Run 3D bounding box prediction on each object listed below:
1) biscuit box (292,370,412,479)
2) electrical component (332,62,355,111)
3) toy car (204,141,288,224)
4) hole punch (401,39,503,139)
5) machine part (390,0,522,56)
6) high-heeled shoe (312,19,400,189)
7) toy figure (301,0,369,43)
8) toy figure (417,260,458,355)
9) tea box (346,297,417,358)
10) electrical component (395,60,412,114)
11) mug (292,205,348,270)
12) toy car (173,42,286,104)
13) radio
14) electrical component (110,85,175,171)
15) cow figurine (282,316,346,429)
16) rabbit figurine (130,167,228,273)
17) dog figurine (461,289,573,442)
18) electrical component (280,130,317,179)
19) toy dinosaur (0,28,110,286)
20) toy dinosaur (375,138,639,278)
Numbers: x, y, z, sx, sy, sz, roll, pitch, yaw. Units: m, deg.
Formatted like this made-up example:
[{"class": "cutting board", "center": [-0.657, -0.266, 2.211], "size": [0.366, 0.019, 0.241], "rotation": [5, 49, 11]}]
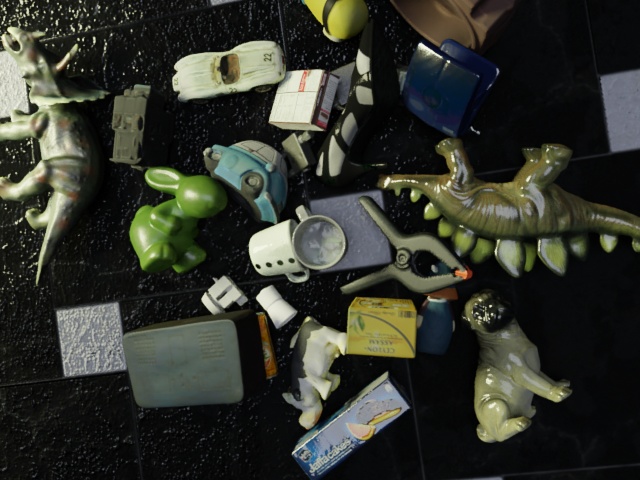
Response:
[{"class": "biscuit box", "center": [0.051, 0.298, 0.863], "size": [0.203, 0.059, 0.063], "rotation": [-40, 84, 6]}, {"class": "electrical component", "center": [0.052, -0.250, 0.877], "size": [0.102, 0.045, 0.078], "rotation": [-16, 89, 7]}, {"class": "toy car", "center": [-0.107, -0.107, 0.877], "size": [0.162, 0.109, 0.103], "rotation": [36, 70, 21]}, {"class": "hole punch", "center": [0.178, -0.216, 0.766], "size": [0.142, 0.092, 0.115], "rotation": [37, 122, 19]}, {"class": "machine part", "center": [0.182, -0.362, 0.782], "size": [0.201, 0.201, 0.087], "rotation": [43, 95, 6]}, {"class": "high-heeled shoe", "center": [0.043, -0.205, 0.841], "size": [0.145, 0.086, 0.248], "rotation": [4, 102, 36]}, {"class": "toy figure", "center": [0.006, -0.401, 0.863], "size": [0.082, 0.089, 0.180], "rotation": [-34, 88, 11]}, {"class": "toy figure", "center": [0.184, 0.102, 0.849], "size": [0.058, 0.064, 0.154], "rotation": [5, 84, 45]}, {"class": "tea box", "center": [0.093, 0.126, 0.805], "size": [0.098, 0.169, 0.068], "rotation": [3, 88, 9]}, {"class": "electrical component", "center": [0.167, -0.240, 0.860], "size": [0.119, 0.048, 0.074], "rotation": [9, 92, 7]}, {"class": "mug", "center": [-0.002, -0.003, 0.851], "size": [0.081, 0.107, 0.109], "rotation": [-39, 80, 4]}, {"class": "toy car", "center": [-0.155, -0.277, 0.892], "size": [0.202, 0.056, 0.073], "rotation": [-6, 89, 15]}, {"class": "radio", "center": [-0.202, 0.193, 0.863], "size": [0.230, 0.073, 0.131], "rotation": [-12, 89, 26]}, {"class": "electrical component", "center": [-0.291, -0.183, 0.888], "size": [0.058, 0.115, 0.134], "rotation": [7, 92, 6]}, {"class": "cow figurine", "center": [-0.017, 0.214, 0.869], "size": [0.098, 0.068, 0.167], "rotation": [22, 89, 13]}, {"class": "rabbit figurine", "center": [-0.219, -0.047, 0.879], "size": [0.170, 0.121, 0.159], "rotation": [-39, 62, 20]}, {"class": "dog figurine", "center": [0.262, 0.191, 0.828], "size": [0.172, 0.121, 0.191], "rotation": [-41, 70, 2]}, {"class": "electrical component", "center": [-0.033, -0.139, 0.873], "size": [0.094, 0.021, 0.063], "rotation": [-28, 85, 51]}, {"class": "toy dinosaur", "center": [-0.436, -0.139, 0.912], "size": [0.192, 0.131, 0.404], "rotation": [-12, 94, 8]}, {"class": "toy dinosaur", "center": [0.312, -0.046, 0.815], "size": [0.472, 0.105, 0.198], "rotation": [8, 98, 17]}]
